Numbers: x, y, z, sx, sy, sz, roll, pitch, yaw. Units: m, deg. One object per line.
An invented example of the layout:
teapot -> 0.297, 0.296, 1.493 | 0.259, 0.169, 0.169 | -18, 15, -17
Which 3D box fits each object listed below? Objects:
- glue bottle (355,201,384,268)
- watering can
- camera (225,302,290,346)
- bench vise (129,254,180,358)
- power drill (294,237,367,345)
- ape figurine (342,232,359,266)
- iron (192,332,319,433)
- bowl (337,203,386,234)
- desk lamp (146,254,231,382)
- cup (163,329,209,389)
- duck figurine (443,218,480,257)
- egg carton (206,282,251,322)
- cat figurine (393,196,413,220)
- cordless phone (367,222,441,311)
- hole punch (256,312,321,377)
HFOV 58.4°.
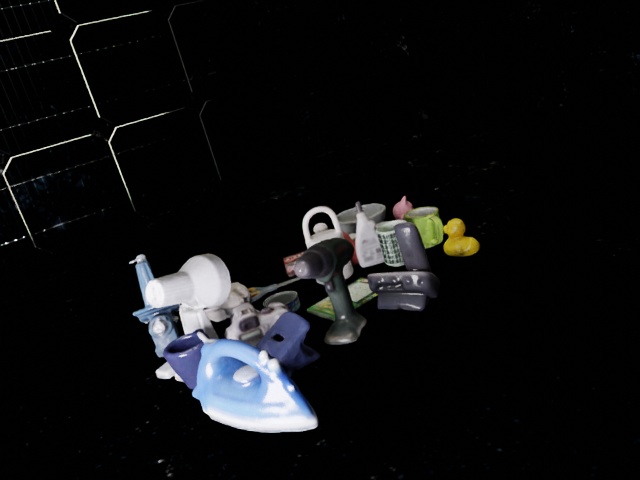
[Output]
glue bottle -> 0.120, -0.018, 1.488 | 0.078, 0.173, 0.037 | -16, 17, 0
watering can -> 0.011, 0.006, 1.473 | 0.101, 0.194, 0.172 | -23, 18, -22
camera -> -0.137, 0.175, 1.224 | 0.143, 0.101, 0.136 | -20, 17, -13
bench vise -> -0.370, 0.144, 1.330 | 0.122, 0.220, 0.206 | -25, 19, -28
power drill -> 0.025, 0.096, 1.141 | 0.075, 0.209, 0.230 | -9, 18, 22
ape figurine -> 0.073, 0.022, 1.545 | 0.078, 0.092, 0.076 | -21, 17, -15
iron -> -0.115, 0.228, 0.961 | 0.257, 0.141, 0.119 | -1, 22, 42
bowl -> 0.129, -0.051, 1.760 | 0.167, 0.075, 0.167 | -14, 17, 5
desk lamp -> -0.274, 0.155, 1.217 | 0.117, 0.214, 0.204 | -5, 20, 33
cup -> -0.247, 0.237, 1.134 | 0.091, 0.095, 0.118 | -12, 17, 14
duck figurine -> 0.343, -0.010, 1.411 | 0.078, 0.086, 0.104 | -23, 18, -23
egg carton -> -0.250, 0.159, 1.437 | 0.150, 0.069, 0.107 | -11, 17, 16
cat figurine -> 0.240, -0.063, 1.622 | 0.067, 0.118, 0.128 | -11, 17, 15
cordless phone -> 0.166, 0.049, 1.206 | 0.147, 0.185, 0.094 | -6, 19, 29
hole punch -> -0.067, 0.200, 1.097 | 0.101, 0.091, 0.108 | -25, 19, -27
